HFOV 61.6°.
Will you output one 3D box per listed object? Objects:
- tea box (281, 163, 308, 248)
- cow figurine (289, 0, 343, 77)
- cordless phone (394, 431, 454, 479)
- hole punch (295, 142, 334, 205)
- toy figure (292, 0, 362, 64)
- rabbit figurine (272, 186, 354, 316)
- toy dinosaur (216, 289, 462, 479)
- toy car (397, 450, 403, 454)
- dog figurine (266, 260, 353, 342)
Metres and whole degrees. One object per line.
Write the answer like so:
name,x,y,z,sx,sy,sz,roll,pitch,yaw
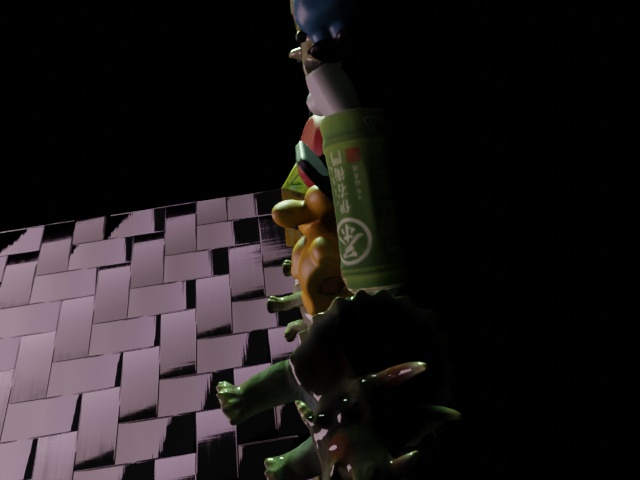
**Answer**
tea box,-0.022,-0.064,1.028,0.169,0.068,0.098,90,-160,-53
cow figurine,-0.007,-0.315,0.749,0.127,0.086,0.194,-103,6,-78
cordless phone,0.085,0.255,0.503,0.184,0.089,0.146,-51,-31,-79
hole punch,0.038,-0.093,0.679,0.115,0.092,0.142,49,-171,-22
toy figure,0.003,-0.287,0.613,0.089,0.082,0.180,94,165,-78
rabbit figurine,-0.002,-0.002,0.757,0.162,0.122,0.173,51,-160,-39
toy dinosaur,0.045,0.145,0.503,0.131,0.192,0.404,64,-171,18
toy car,0.112,0.375,0.859,0.074,0.056,0.201,-101,3,-66
dog figurine,0.034,0.092,0.876,0.121,0.191,0.172,56,-137,-43
